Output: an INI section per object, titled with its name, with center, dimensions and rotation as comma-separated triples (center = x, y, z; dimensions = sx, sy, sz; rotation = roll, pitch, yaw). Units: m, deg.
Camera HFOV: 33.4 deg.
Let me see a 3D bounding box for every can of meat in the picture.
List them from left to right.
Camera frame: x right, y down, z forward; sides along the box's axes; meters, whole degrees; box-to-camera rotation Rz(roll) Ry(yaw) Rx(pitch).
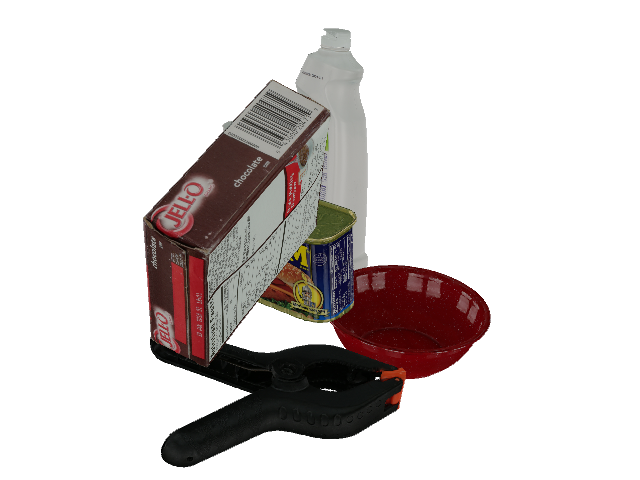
[can of meat]
center = -0.020, 0.012, 0.877
dimensions = 0.102, 0.084, 0.057
rotation = 20, 37, 33

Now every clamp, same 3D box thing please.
[clamp]
center = -0.028, 0.103, 0.684
dimensions = 0.171, 0.039, 0.120
rotation = 3, 37, -5

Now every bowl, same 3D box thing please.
[bowl]
center = 0.080, 0.085, 1.027
dimensions = 0.162, 0.055, 0.162
rotation = 3, 28, -2

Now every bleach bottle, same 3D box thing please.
[bleach bottle]
center = 0.012, -0.095, 1.131
dimensions = 0.103, 0.251, 0.067
rotation = 22, 24, 40

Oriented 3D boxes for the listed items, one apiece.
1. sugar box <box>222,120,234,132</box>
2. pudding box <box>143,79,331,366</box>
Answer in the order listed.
[sugar box]
center = -0.091, -0.052, 1.318
dimensions = 0.048, 0.176, 0.093
rotation = -10, 24, -8
[pudding box]
center = -0.039, -0.008, 0.516
dimensions = 0.039, 0.090, 0.113
rotation = 28, 53, 16
